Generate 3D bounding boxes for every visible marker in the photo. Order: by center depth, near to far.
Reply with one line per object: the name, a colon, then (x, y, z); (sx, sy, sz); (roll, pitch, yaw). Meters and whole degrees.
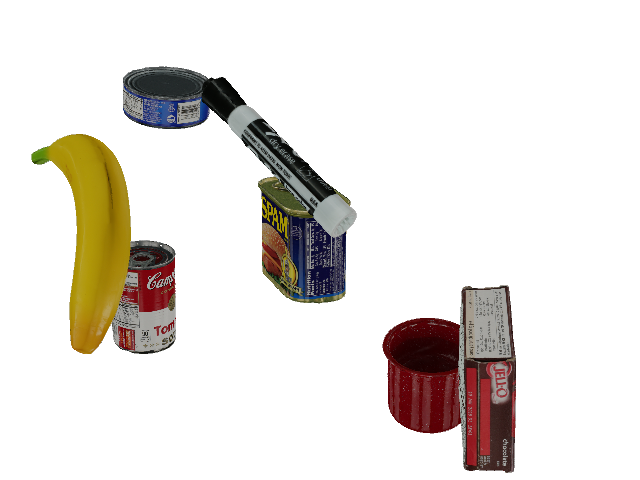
marker: (-0.026, -0.049, 0.590); (0.121, 0.020, 0.020); (46, 21, 21)

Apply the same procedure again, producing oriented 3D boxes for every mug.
mug: (0.116, 0.131, 1.069); (0.093, 0.081, 0.117); (23, 40, 34)

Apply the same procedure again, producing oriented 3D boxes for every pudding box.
pudding box: (0.118, 0.095, 0.755); (0.039, 0.090, 0.113); (0, 24, 5)

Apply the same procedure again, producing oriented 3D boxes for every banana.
banana: (-0.160, -0.014, 0.741); (0.037, 0.198, 0.070); (19, -55, -37)

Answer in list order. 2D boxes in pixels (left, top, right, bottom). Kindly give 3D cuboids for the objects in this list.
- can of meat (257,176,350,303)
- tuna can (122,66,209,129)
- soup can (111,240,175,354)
can of meat: (-0.015, -0.002, 0.907); (0.057, 0.084, 0.102); (-7, 21, -20)
tuna can: (-0.149, -0.139, 1.039); (0.086, 0.034, 0.086); (5, 28, -3)
soup can: (-0.187, 0.060, 1.125); (0.068, 0.102, 0.068); (2, 23, -1)
